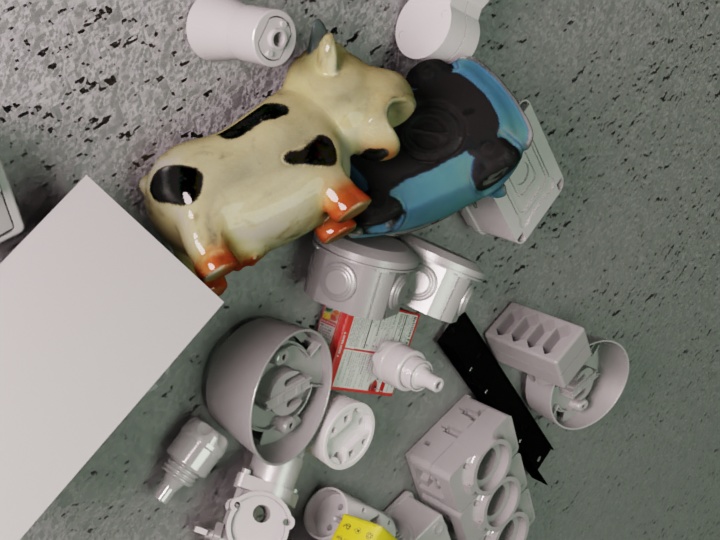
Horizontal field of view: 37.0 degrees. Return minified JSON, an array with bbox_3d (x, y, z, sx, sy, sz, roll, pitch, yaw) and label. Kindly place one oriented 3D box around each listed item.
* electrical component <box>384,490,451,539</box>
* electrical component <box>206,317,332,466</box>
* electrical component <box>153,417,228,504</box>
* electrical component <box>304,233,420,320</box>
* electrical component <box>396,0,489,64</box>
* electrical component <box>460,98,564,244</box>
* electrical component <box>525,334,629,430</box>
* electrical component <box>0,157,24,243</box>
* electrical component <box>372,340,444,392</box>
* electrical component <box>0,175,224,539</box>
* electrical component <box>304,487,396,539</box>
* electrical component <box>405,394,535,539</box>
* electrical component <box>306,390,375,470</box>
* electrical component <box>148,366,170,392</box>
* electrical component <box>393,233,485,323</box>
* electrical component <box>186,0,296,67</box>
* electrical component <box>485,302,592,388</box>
[{"bbox_3d":[0.040,0.264,0.966,0.100,0.048,0.099,-38,128,-27],"label":"electrical component"},{"bbox_3d":[-0.061,0.085,0.776,0.099,0.064,0.099,-21,121,-40],"label":"electrical component"},{"bbox_3d":[-0.122,0.136,0.756,0.061,0.035,0.035,-54,137,-12],"label":"electrical component"},{"bbox_3d":[0.000,0.000,0.796,0.080,0.080,0.051,0,111,-47],"label":"electrical component"},{"bbox_3d":[0.060,-0.221,0.787,0.074,0.052,0.138,11,97,-48],"label":"electrical component"},{"bbox_3d":[0.113,-0.086,0.895,0.078,0.057,0.113,-53,136,-17],"label":"electrical component"},{"bbox_3d":[0.215,0.109,1.077,0.099,0.064,0.099,-20,120,-40],"label":"electrical component"},{"bbox_3d":[-0.231,-0.032,0.551,0.096,0.061,0.061,-33,127,-34],"label":"electrical component"},{"bbox_3d":[0.040,0.079,0.835,0.035,0.061,0.035,-19,119,-38],"label":"electrical component"},{"bbox_3d":[-0.183,0.053,0.604,0.105,0.060,0.186,44,70,-15],"label":"electrical component"},{"bbox_3d":[-0.016,0.228,0.898,0.077,0.043,0.079,38,77,-47],"label":"electrical component"},{"bbox_3d":[0.110,0.207,1.008,0.089,0.062,0.150,-40,131,-28],"label":"electrical component"},{"bbox_3d":[-0.024,0.122,0.843,0.055,0.047,0.055,-20,120,-40],"label":"electrical component"},{"bbox_3d":[-0.148,0.055,0.686,0.040,0.046,0.040,-20,120,-40],"label":"electrical component"},{"bbox_3d":[0.055,0.005,0.856,0.080,0.080,0.051,18,98,-49],"label":"electrical component"},{"bbox_3d":[-0.072,-0.148,0.669,0.044,0.065,0.044,-20,120,-40],"label":"electrical component"},{"bbox_3d":[0.170,0.081,1.005,0.047,0.083,0.075,-46,134,-24],"label":"electrical component"}]
